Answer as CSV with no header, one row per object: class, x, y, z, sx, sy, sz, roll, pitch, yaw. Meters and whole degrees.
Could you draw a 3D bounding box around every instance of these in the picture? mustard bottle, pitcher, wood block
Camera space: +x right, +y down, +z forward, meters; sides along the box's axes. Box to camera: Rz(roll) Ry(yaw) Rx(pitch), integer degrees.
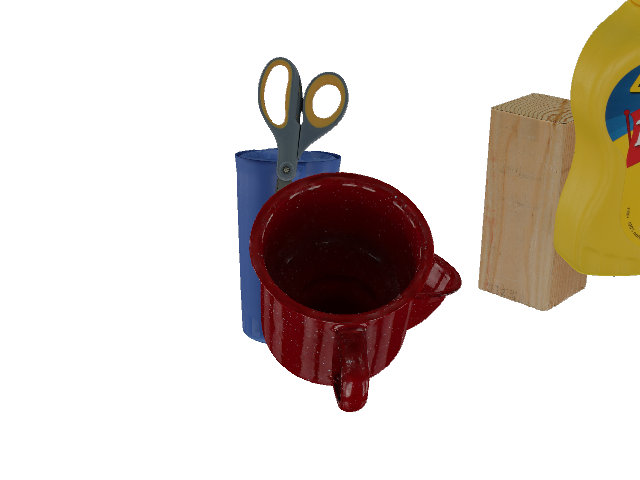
mustard bottle,0.190,-0.075,0.610,0.096,0.192,0.058,-7,29,-12
pitcher,-0.043,0.007,1.348,0.145,0.243,0.148,10,14,38
wood block,0.236,-0.043,1.144,0.090,0.206,0.090,20,28,38

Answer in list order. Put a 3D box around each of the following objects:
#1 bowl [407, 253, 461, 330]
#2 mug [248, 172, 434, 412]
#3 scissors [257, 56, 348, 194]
bowl,0.028,0.034,0.851,0.162,0.055,0.162,13,16,-4
mug,0.011,0.034,0.560,0.093,0.117,0.081,-6,-35,-7
scissors,-0.014,-0.077,1.025,0.096,0.202,0.016,-7,0,2
